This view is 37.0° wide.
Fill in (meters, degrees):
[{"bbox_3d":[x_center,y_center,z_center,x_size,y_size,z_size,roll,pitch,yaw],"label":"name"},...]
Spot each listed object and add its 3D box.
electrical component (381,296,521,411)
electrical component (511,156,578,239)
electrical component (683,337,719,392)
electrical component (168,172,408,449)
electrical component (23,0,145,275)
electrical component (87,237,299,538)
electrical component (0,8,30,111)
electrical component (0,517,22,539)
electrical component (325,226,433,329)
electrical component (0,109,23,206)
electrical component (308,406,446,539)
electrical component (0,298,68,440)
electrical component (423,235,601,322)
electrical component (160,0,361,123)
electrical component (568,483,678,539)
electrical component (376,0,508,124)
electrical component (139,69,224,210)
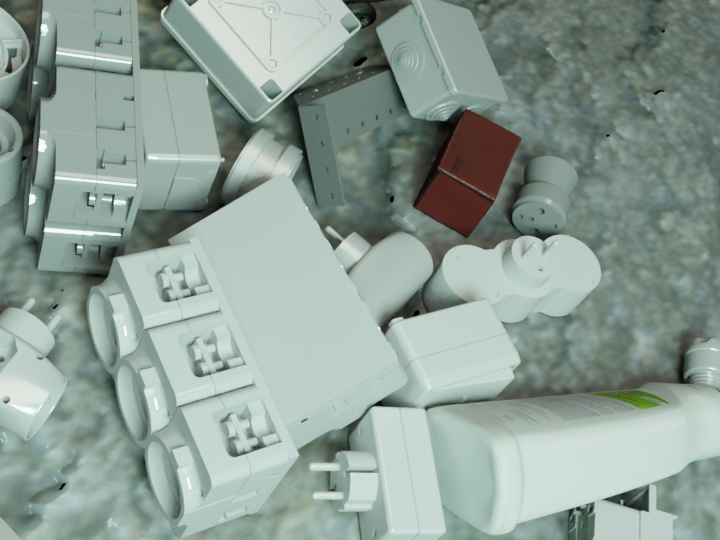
[{"bbox_3d":[0.051,0.067,0.728,0.096,0.061,0.061,-13,64,-30],"label":"electrical component"},{"bbox_3d":[0.149,-0.058,0.867,0.045,0.045,0.055,27,52,-4],"label":"electrical component"},{"bbox_3d":[0.266,0.084,0.828,0.035,0.035,0.061,23,54,-7],"label":"electrical component"},{"bbox_3d":[-0.045,0.028,0.694,0.089,0.061,0.150,-31,67,-2],"label":"electrical component"},{"bbox_3d":[-0.185,-0.102,0.712,0.060,0.105,0.186,4,56,-21],"label":"electrical component"},{"bbox_3d":[-0.106,0.071,0.639,0.062,0.089,0.150,-14,64,-30],"label":"electrical component"},{"bbox_3d":[-0.277,-0.149,0.731,0.099,0.064,0.099,11,54,-16],"label":"electrical component"},{"bbox_3d":[-0.223,0.138,0.564,0.089,0.055,0.050,43,52,9],"label":"electrical component"},{"bbox_3d":[0.000,0.000,0.762,0.079,0.044,0.077,40,51,6],"label":"electrical component"},{"bbox_3d":[-0.248,-0.075,0.704,0.055,0.047,0.055,11,54,-16],"label":"electrical component"},{"bbox_3d":[0.005,0.132,0.672,0.076,0.047,0.083,5,56,-21],"label":"electrical component"},{"bbox_3d":[-0.209,0.049,0.638,0.077,0.043,0.079,31,51,-1],"label":"electrical component"},{"bbox_3d":[0.121,0.000,0.796,0.138,0.073,0.052,-6,61,-27],"label":"electrical component"},{"bbox_3d":[-0.075,-0.188,0.821,0.108,0.056,0.109,49,66,-8],"label":"electrical component"},{"bbox_3d":[0.173,0.183,0.715,0.064,0.042,0.081,19,52,-9],"label":"electrical component"},{"bbox_3d":[0.066,-0.168,0.877,0.100,0.048,0.099,-5,71,-55],"label":"electrical component"},{"bbox_3d":[-0.139,-0.096,0.757,0.061,0.061,0.096,-1,58,-24],"label":"electrical component"}]
